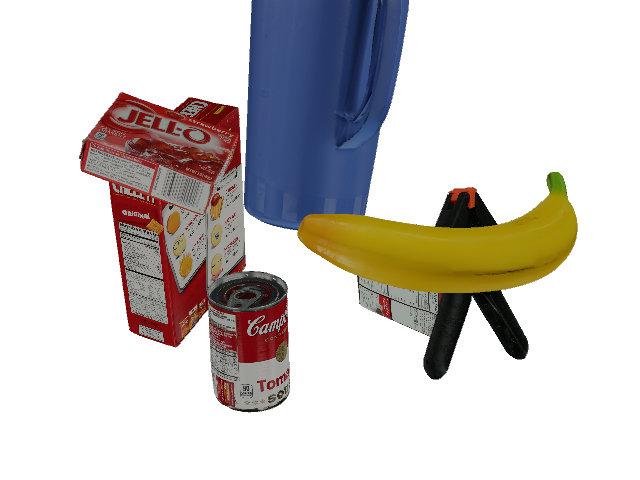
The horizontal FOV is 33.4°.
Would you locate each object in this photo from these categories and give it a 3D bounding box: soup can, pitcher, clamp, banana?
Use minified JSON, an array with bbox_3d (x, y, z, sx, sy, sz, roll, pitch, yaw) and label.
[{"bbox_3d":[-0.061,0.087,0.912,0.068,0.102,0.068,-1,25,0],"label":"soup can"},{"bbox_3d":[0.003,-0.132,0.903,0.145,0.243,0.149,9,15,11],"label":"pitcher"},{"bbox_3d":[0.128,0.041,0.959,0.120,0.171,0.039,-19,7,-40],"label":"clamp"},{"bbox_3d":[0.083,0.002,0.614,0.197,0.037,0.070,-9,41,-32],"label":"banana"}]

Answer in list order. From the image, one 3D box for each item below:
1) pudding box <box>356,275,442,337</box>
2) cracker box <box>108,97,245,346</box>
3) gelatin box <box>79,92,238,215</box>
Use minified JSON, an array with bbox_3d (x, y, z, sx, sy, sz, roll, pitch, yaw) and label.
[{"bbox_3d":[0.094,0.050,1.177,0.114,0.090,0.039,21,47,28],"label":"pudding box"},{"bbox_3d":[-0.149,-0.021,1.143,0.072,0.214,0.164,14,38,21],"label":"cracker box"},{"bbox_3d":[-0.107,-0.060,0.714,0.089,0.030,0.073,20,33,-2],"label":"gelatin box"}]
